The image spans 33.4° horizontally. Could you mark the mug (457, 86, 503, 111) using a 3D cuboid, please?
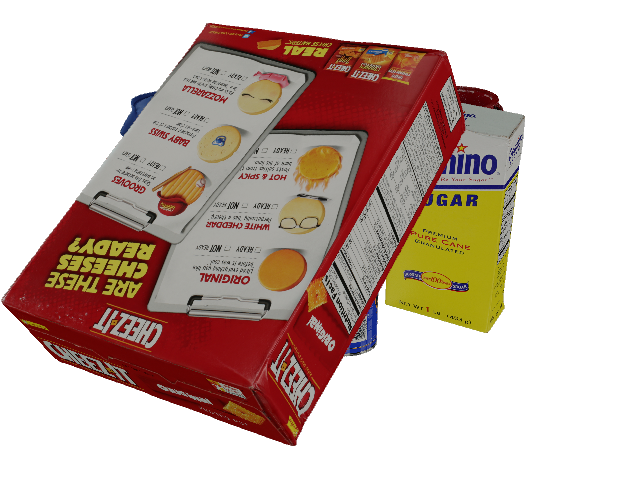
[{"bbox_3d":[0.145,-0.111,1.107,0.117,0.081,0.093,-20,29,-34],"label":"mug"}]

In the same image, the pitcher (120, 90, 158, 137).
[{"bbox_3d":[-0.086,-0.007,0.919,0.149,0.243,0.145,4,18,2],"label":"pitcher"}]

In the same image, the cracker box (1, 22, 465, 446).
[{"bbox_3d":[-0.039,-0.015,0.575,0.164,0.213,0.072,14,-30,31],"label":"cracker box"}]

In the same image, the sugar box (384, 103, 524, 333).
[{"bbox_3d":[0.101,-0.019,0.827,0.093,0.176,0.048,14,37,22],"label":"sugar box"}]

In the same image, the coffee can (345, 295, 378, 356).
[{"bbox_3d":[0.032,0.079,1.514,0.103,0.140,0.103,1,22,0],"label":"coffee can"}]
